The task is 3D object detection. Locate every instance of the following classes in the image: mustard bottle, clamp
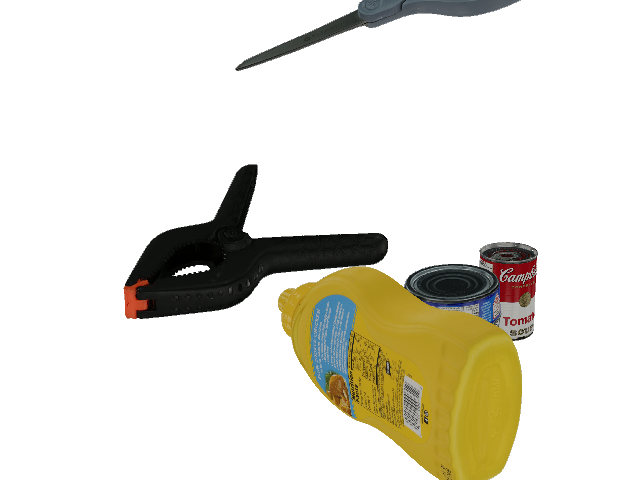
[{"bbox_3d":[0.035,0.069,0.653,0.058,0.096,0.192,-18,28,-33],"label":"mustard bottle"},{"bbox_3d":[-0.074,0.003,0.846,0.209,0.036,0.165,-23,41,-33],"label":"clamp"}]

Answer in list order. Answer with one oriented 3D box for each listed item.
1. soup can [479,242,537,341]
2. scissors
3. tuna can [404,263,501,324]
[{"bbox_3d":[0.222,0.061,1.274,0.068,0.102,0.068,-1,19,0],"label":"soup can"},{"bbox_3d":[0.043,-0.160,0.676,0.202,0.096,0.016,-8,-40,22],"label":"scissors"},{"bbox_3d":[0.117,0.051,0.948,0.086,0.034,0.086,-4,21,1],"label":"tuna can"}]
